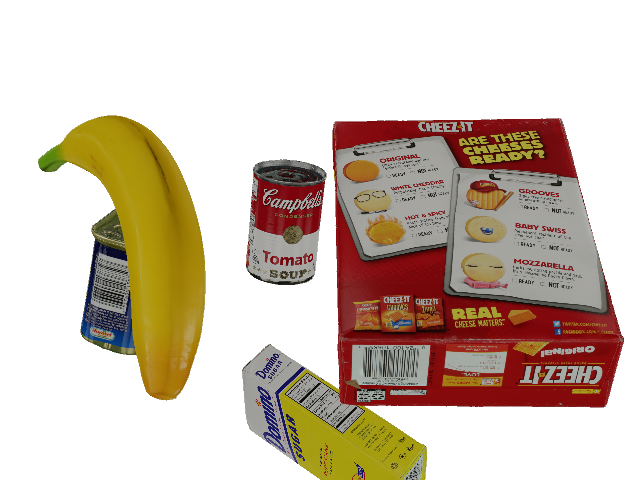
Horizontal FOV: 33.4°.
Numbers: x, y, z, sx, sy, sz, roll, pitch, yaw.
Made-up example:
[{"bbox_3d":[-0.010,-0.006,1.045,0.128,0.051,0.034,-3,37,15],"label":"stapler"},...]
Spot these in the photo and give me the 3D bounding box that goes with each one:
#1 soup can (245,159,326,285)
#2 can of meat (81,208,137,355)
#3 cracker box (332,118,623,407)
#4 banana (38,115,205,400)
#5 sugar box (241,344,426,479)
[{"bbox_3d":[-0.033,-0.017,1.000,0.068,0.102,0.068,5,21,-2],"label":"soup can"},{"bbox_3d":[-0.133,0.025,0.778,0.057,0.084,0.102,15,18,4],"label":"can of meat"},{"bbox_3d":[0.091,0.009,0.698,0.164,0.072,0.213,0,42,0],"label":"cracker box"},{"bbox_3d":[-0.091,-0.009,0.535,0.037,0.070,0.198,12,29,-38],"label":"banana"},{"bbox_3d":[0.010,0.173,0.935,0.176,0.093,0.048,27,51,26],"label":"sugar box"}]
